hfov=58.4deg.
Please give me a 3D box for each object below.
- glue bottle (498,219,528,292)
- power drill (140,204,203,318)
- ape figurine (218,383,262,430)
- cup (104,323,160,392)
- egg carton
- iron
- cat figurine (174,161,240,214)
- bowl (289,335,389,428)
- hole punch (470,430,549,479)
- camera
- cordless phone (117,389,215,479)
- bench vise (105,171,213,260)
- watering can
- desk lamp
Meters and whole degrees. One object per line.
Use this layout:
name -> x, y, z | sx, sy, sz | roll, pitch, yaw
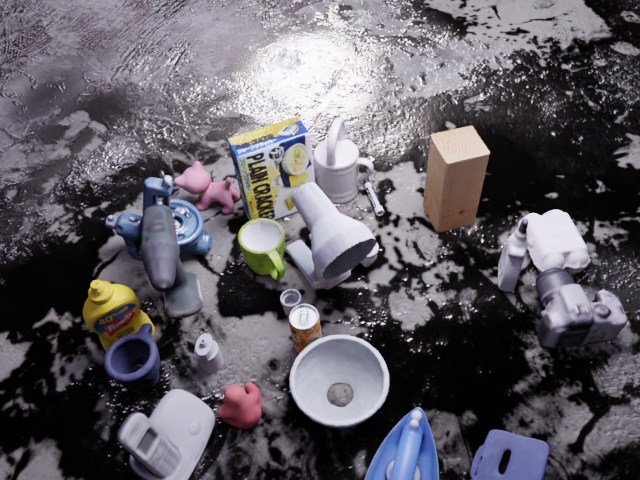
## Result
glue bottle -> 0.369, 0.021, 1.082 | 0.037, 0.173, 0.078 | 8, 52, 11
power drill -> -0.282, 0.052, 1.079 | 0.075, 0.209, 0.229 | -16, 51, -8
ape figurine -> -0.136, 0.273, 0.964 | 0.078, 0.092, 0.076 | -22, 53, -14
cup -> -0.319, 0.216, 1.021 | 0.091, 0.095, 0.118 | 7, 52, 10
egg carton -> 0.467, 0.006, 1.154 | 0.107, 0.069, 0.150 | -9, 51, -3
iron -> 0.125, 0.345, 0.855 | 0.118, 0.141, 0.258 | 11, 53, 13
cat figurine -> -0.253, -0.123, 1.279 | 0.127, 0.118, 0.067 | 5, 51, 8
bowl -> 0.035, 0.252, 0.981 | 0.167, 0.075, 0.167 | -2, 51, 3
hole punch -> 0.285, 0.351, 0.872 | 0.101, 0.091, 0.109 | 20, 55, 19
camera -> 0.464, 0.113, 1.047 | 0.143, 0.101, 0.136 | -6, 51, -1
cordless phone -> -0.243, 0.294, 0.894 | 0.094, 0.185, 0.148 | 12, 53, 14
bench vise -> -0.336, -0.040, 1.151 | 0.207, 0.220, 0.121 | -12, 51, -5
watering can -> 0.028, -0.180, 1.256 | 0.173, 0.194, 0.101 | -5, 51, 0
desk lamp -> 0.010, 0.004, 1.095 | 0.118, 0.214, 0.202 | -28, 54, -18
